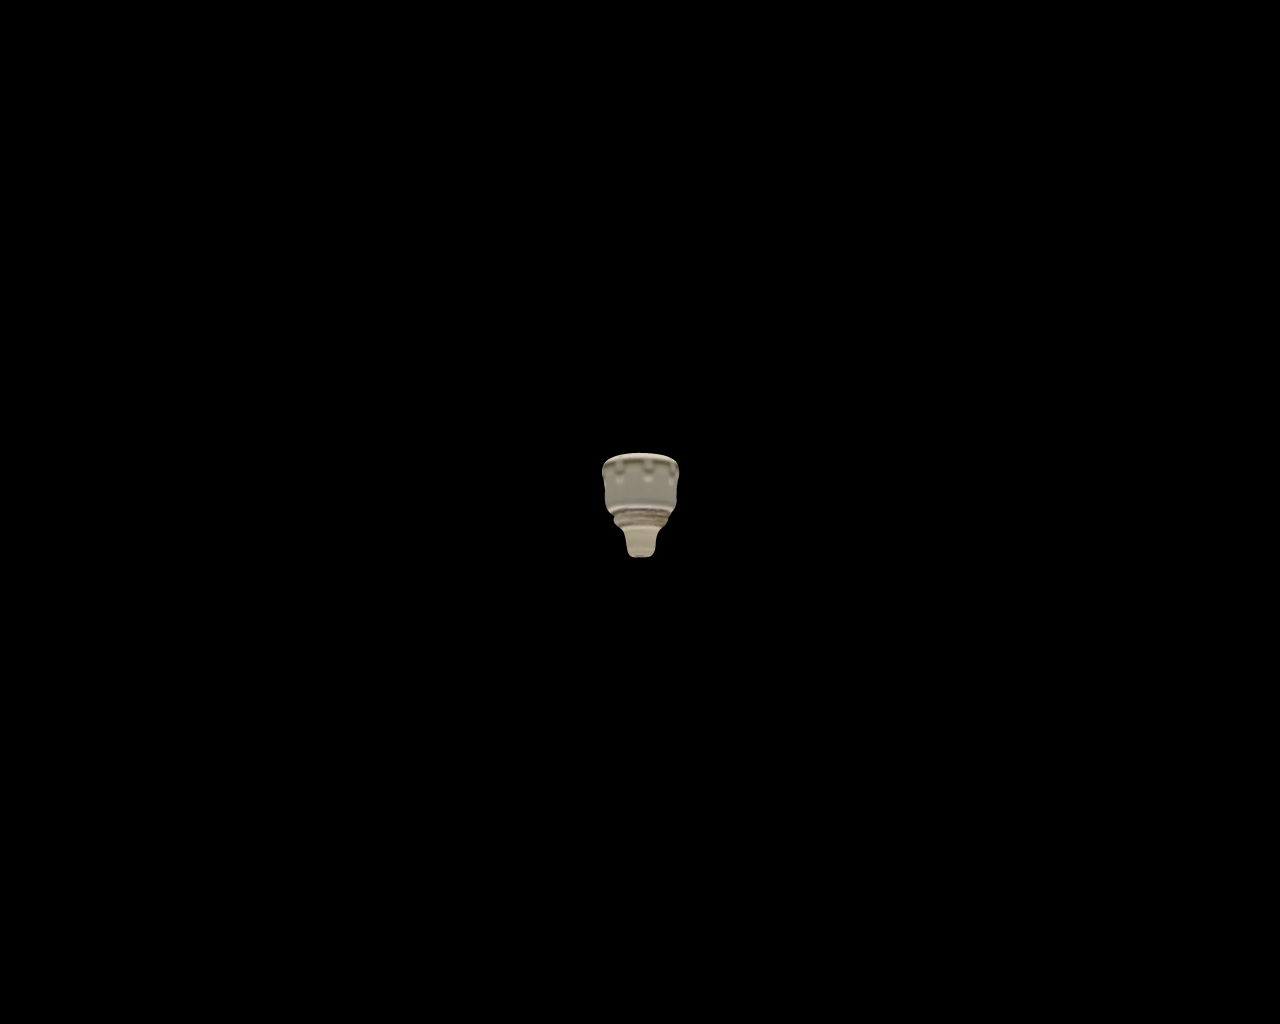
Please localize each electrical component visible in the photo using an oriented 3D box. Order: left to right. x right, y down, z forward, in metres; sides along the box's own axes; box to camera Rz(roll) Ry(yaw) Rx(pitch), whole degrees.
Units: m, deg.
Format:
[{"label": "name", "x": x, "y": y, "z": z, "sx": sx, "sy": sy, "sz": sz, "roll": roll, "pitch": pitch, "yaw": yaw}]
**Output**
[{"label": "electrical component", "x": 0.001, "y": -0.003, "z": 0.650, "sx": 0.048, "sy": 0.062, "sz": 0.048, "roll": 0, "pitch": -8, "yaw": 0}]
